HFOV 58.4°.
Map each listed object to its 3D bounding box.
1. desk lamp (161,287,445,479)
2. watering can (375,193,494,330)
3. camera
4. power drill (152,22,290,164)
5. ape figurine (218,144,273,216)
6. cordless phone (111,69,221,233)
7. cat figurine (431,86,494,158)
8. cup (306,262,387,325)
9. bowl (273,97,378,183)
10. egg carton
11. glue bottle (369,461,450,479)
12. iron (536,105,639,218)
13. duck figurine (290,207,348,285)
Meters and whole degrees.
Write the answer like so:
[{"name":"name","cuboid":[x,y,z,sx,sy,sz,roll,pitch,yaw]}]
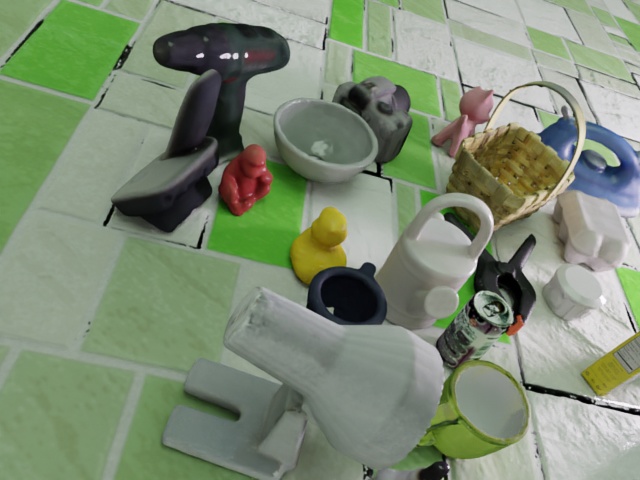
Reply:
[{"name":"desk lamp","cuboid":[-0.022,0.136,0.516,0.203,0.213,0.118,20,44,-5]},{"name":"watering can","cuboid":[0.144,0.025,0.705,0.101,0.194,0.172,2,49,-22]},{"name":"camera","cuboid":[0.111,-0.225,0.990,0.137,0.101,0.143,-28,64,-39]},{"name":"power drill","cuboid":[-0.140,-0.202,0.783,0.075,0.208,0.230,39,46,15]},{"name":"ape figurine","cuboid":[-0.098,-0.090,0.780,0.078,0.092,0.076,-2,50,-25]},{"name":"cordless phone","cuboid":[-0.180,-0.115,0.702,0.094,0.185,0.148,26,44,2]},{"name":"cat figurine","cuboid":[0.274,-0.229,1.052,0.067,0.117,0.128,36,45,11]},{"name":"cup","cuboid":[0.025,0.084,0.670,0.091,0.095,0.118,31,45,6]},{"name":"bowl","cuboid":[0.001,-0.141,0.883,0.168,0.074,0.167,12,46,-13]},{"name":"egg carton","cuboid":[0.455,-0.017,0.967,0.107,0.069,0.150,16,45,-9]},{"name":"glue bottle","cuboid":[0.067,0.228,0.498,0.078,0.173,0.037,21,44,-3]},{"name":"iron","cuboid":[0.513,-0.145,1.060,0.258,0.141,0.119,24,44,0]},{"name":"duck figurine","cuboid":[0.007,0.003,0.744,0.077,0.086,0.104,16,45,-9]}]
